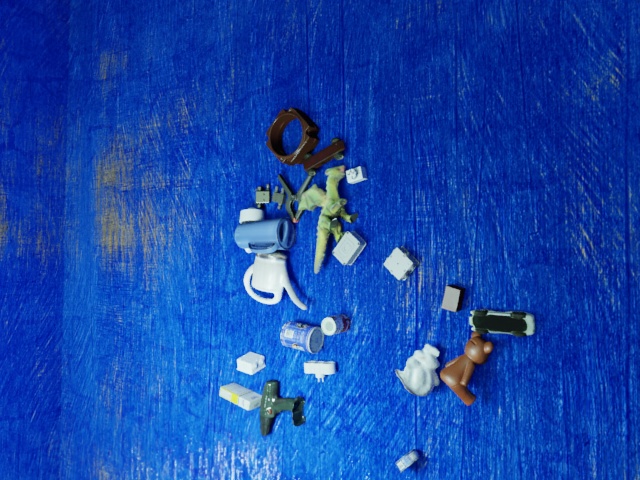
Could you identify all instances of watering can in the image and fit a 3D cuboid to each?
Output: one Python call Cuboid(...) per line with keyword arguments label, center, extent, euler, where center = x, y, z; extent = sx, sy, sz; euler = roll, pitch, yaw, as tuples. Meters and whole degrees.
Cuboid(label="watering can", center=(-0.176, 0.155, 2.094), extent=(0.348, 0.104, 0.224), euler=(9, 92, 36))

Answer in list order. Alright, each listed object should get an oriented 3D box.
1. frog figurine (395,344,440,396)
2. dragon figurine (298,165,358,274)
Cuboid(label="frog figurine", center=(0.347, 0.434, 1.712), extent=(0.137, 0.124, 0.158), euler=(42, 106, -7))
Cuboid(label="dragon figurine", center=(0.006, -0.100, 1.992), extent=(0.246, 0.121, 0.406), euler=(41, 108, 39))
